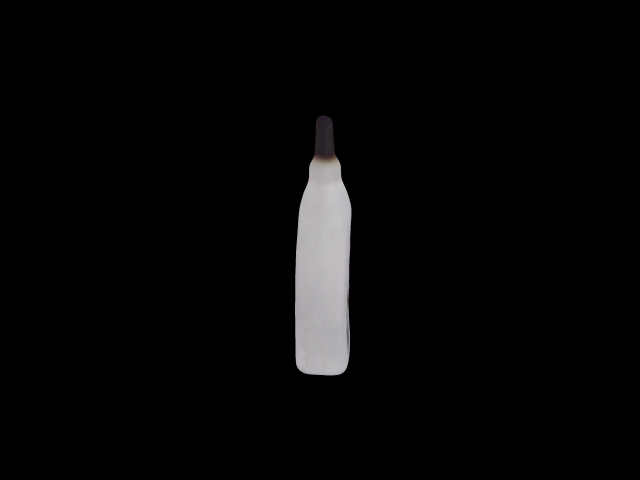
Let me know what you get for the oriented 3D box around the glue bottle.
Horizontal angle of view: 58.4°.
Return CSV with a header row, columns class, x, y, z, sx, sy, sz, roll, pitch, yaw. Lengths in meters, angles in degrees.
class,x,y,z,sx,sy,sz,roll,pitch,yaw
glue bottle,0.004,0.001,0.400,0.037,0.173,0.078,1,15,5
